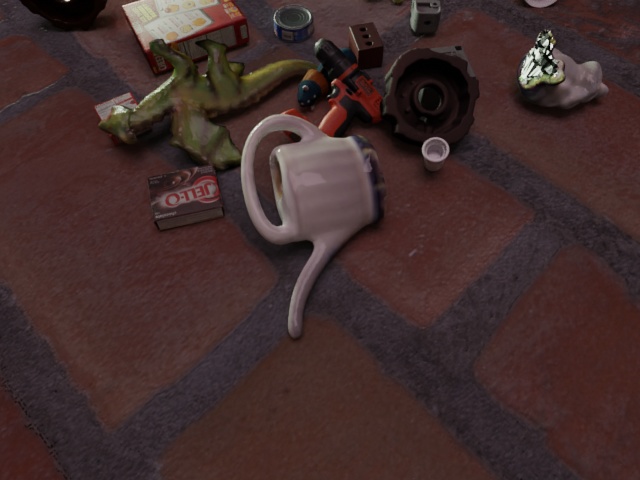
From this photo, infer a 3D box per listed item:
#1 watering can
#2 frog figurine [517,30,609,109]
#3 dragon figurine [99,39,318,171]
[{"bbox_3d":[0.002,-0.040,0.801,0.225,0.102,0.351,-11,77,-16],"label":"watering can"},{"bbox_3d":[0.458,-0.304,0.979,0.159,0.120,0.140,14,42,-34],"label":"frog figurine"},{"bbox_3d":[-0.186,-0.236,0.940,0.411,0.120,0.246,-3,76,-14],"label":"dragon figurine"}]
